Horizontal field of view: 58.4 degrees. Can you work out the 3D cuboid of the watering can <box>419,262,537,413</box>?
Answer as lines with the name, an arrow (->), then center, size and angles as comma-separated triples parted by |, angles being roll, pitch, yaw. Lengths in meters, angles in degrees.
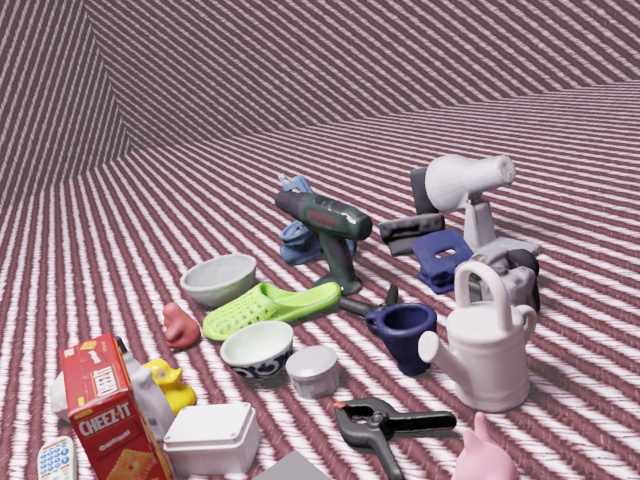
watering can -> 0.213, 0.124, 0.756 | 0.100, 0.194, 0.173 | 9, 30, 44

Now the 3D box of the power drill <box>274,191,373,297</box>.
power drill -> 0.011, 0.004, 1.154 | 0.228, 0.209, 0.076 | 6, 28, 40

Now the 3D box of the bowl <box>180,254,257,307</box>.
bowl -> -0.209, 0.097, 1.230 | 0.167, 0.075, 0.167 | -11, 21, 5

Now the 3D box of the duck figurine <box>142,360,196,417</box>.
duck figurine -> -0.255, 0.230, 0.903 | 0.104, 0.086, 0.077 | -9, 21, 9

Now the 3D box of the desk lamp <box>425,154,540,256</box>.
desk lamp -> 0.325, -0.070, 1.157 | 0.118, 0.214, 0.202 | -27, 26, -33

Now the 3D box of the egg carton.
egg carton -> -0.385, 0.241, 0.972 | 0.107, 0.069, 0.150 | -11, 21, 4

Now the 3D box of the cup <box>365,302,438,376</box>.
cup -> 0.124, 0.154, 0.868 | 0.117, 0.095, 0.092 | 3, 26, 36

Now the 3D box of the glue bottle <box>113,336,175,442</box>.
glue bottle -> -0.265, 0.214, 0.827 | 0.078, 0.173, 0.037 | -6, 22, 18

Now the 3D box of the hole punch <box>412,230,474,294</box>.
hole punch -> 0.243, 0.038, 1.099 | 0.109, 0.091, 0.101 | -17, 21, -10

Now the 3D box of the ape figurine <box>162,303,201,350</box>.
ape figurine -> -0.270, 0.159, 1.081 | 0.076, 0.092, 0.078 | -5, 23, 20

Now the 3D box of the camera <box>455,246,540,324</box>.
camera -> 0.323, 0.060, 0.985 | 0.137, 0.101, 0.142 | -23, 24, -26

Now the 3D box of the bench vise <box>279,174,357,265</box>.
bench vise -> -0.006, -0.059, 1.307 | 0.207, 0.220, 0.121 | -15, 21, -5

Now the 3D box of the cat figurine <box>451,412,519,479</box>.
cat figurine -> 0.171, 0.237, 0.597 | 0.067, 0.118, 0.128 | -6, 22, 17

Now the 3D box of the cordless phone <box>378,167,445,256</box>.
cordless phone -> 0.197, -0.068, 1.263 | 0.147, 0.185, 0.094 | -9, 21, 8
